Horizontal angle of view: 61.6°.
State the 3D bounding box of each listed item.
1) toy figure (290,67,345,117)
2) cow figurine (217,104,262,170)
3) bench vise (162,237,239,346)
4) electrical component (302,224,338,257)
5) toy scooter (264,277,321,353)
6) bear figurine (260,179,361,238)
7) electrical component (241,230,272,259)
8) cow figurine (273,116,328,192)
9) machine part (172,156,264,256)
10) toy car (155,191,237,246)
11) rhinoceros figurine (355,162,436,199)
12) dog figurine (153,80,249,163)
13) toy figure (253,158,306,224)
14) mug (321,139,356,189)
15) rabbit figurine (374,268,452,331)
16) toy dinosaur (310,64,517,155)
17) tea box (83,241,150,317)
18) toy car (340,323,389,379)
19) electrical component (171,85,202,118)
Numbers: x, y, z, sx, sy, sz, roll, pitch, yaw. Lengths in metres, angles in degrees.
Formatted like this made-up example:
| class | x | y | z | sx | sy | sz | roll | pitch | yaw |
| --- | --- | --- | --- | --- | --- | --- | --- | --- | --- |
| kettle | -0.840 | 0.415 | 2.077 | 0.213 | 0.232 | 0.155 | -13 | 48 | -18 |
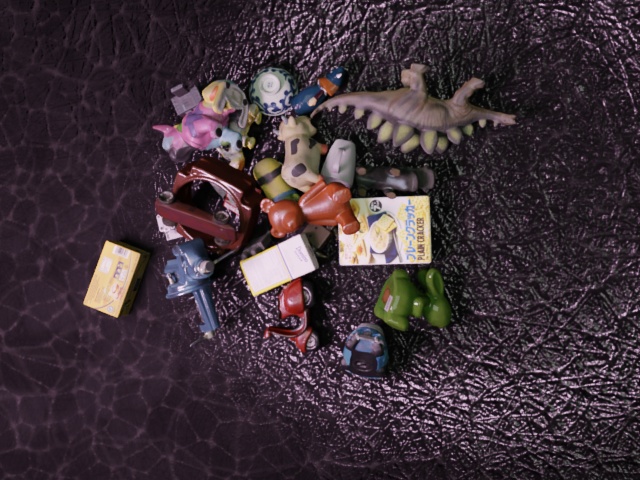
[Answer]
| class | x | y | z | sx | sy | sz | roll | pitch | yaw |
| --- | --- | --- | --- | --- | --- | --- | --- | --- | --- |
| toy figure | -0.001 | -0.362 | 1.305 | 0.154 | 0.057 | 0.064 | -34 | 65 | 6 |
| cow figurine | -0.210 | -0.255 | 1.316 | 0.098 | 0.068 | 0.167 | 16 | 87 | 11 |
| bench vise | -0.284 | 0.118 | 1.265 | 0.224 | 0.129 | 0.240 | -12 | 98 | 42 |
| electrical component | -0.002 | -0.005 | 1.308 | 0.078 | 0.045 | 0.102 | 32 | 91 | 21 |
| toy scooter | -0.072 | 0.183 | 1.295 | 0.135 | 0.075 | 0.183 | -5 | 93 | 5 |
| bear figurine | -0.025 | -0.060 | 1.200 | 0.196 | 0.132 | 0.120 | -18 | 118 | -5 |
| electrical component | -0.152 | 0.011 | 1.309 | 0.063 | 0.094 | 0.021 | -18 | 115 | 37 |
| cow figurine | -0.050 | -0.212 | 1.274 | 0.127 | 0.085 | 0.195 | 18 | 58 | -21 |
| machine part | -0.247 | -0.077 | 1.264 | 0.201 | 0.087 | 0.200 | 26 | 123 | 4 |
| toy car | -0.276 | -0.050 | 1.206 | 0.202 | 0.089 | 0.053 | 18 | 48 | 10 |
| rhinoceros figurine | 0.175 | -0.142 | 1.266 | 0.191 | 0.112 | 0.073 | 3 | 106 | 17 |
| dog figurine | -0.288 | -0.277 | 1.266 | 0.219 | 0.108 | 0.191 | 5 | 84 | 32 |
| toy figure | -0.094 | -0.113 | 1.293 | 0.082 | 0.089 | 0.180 | -25 | 85 | -4 |
| mug | 0.046 | -0.187 | 1.279 | 0.081 | 0.109 | 0.107 | 10 | 77 | 14 |
| rabbit figurine | 0.233 | 0.142 | 1.266 | 0.170 | 0.121 | 0.159 | 19 | 83 | -13 |
| toy dinosaur | 0.219 | -0.307 | 1.266 | 0.472 | 0.105 | 0.198 | 13 | 93 | 9 |
| tea box | -0.503 | 0.095 | 1.335 | 0.098 | 0.068 | 0.169 | 22 | 92 | 5 |
| toy car | 0.109 | 0.248 | 1.259 | 0.109 | 0.161 | 0.103 | 8 | 45 | 12 |
| electrical component | -0.317 | -0.335 | 1.302 | 0.075 | 0.119 | 0.047 | -26 | 86 | 2 |
